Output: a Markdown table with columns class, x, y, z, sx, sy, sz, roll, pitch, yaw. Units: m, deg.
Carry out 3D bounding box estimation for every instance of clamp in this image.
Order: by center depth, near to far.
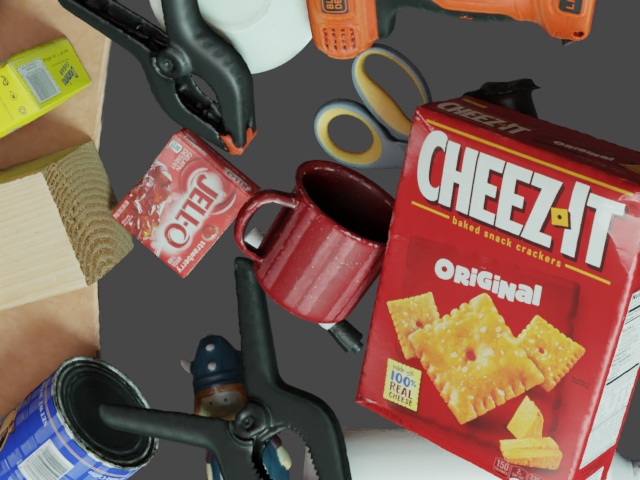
| class | x | y | z | sx | sy | sz | roll | pitch | yaw |
| --- | --- | --- | --- | --- | --- | --- | --- | --- | --- |
| clamp | -0.108 | -0.132 | 0.738 | 0.120 | 0.039 | 0.171 | -3 | 124 | 40 |
| clamp | -0.044 | 0.122 | 0.767 | 0.210 | 0.036 | 0.164 | 36 | 89 | 23 |

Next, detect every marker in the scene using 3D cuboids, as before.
| class | x | y | z | sx | sy | sz | roll | pitch | yaw |
| --- | --- | --- | --- | --- | --- | --- | --- | --- | --- |
| marker | -0.012 | 0.039 | 0.798 | 0.121 | 0.020 | 0.020 | 46 | 112 | -5 |

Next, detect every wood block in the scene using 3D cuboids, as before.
| class | x | y | z | sx | sy | sz | roll | pitch | yaw |
| --- | --- | --- | --- | --- | --- | --- | --- | --- | --- |
| wood block | -0.260 | 0.004 | 0.804 | 0.206 | 0.090 | 0.091 | -15 | 105 | 18 |

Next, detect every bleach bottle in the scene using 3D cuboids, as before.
| class | x | y | z | sx | sy | sz | roll | pitch | yaw |
| --- | --- | --- | --- | --- | --- | --- | --- | --- | --- |
| bleach bottle | 0.120 | 0.176 | 0.783 | 0.251 | 0.068 | 0.102 | -5 | 140 | 13 |

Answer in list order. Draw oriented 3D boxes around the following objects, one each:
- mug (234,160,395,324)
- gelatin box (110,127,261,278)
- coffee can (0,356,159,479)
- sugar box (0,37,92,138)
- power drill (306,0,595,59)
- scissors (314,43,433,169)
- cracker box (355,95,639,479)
| class | x | y | z | sx | sy | sz | roll | pitch | yaw |
| --- | --- | --- | --- | --- | --- | --- | --- | --- | --- |
| mug | -0.005 | 0.001 | 0.739 | 0.117 | 0.093 | 0.082 | 17 | 122 | -28 |
| gelatin box | -0.100 | -0.028 | 0.788 | 0.073 | 0.030 | 0.089 | 41 | 113 | -5 |
| coffee can | -0.212 | 0.173 | 0.846 | 0.140 | 0.102 | 0.103 | -40 | 97 | 22 |
| sugar box | -0.260 | -0.083 | 0.771 | 0.176 | 0.093 | 0.048 | -26 | 102 | 21 |
| power drill | 0.074 | -0.185 | 0.642 | 0.188 | 0.057 | 0.184 | 4 | 146 | 10 |
| scissors | 0.071 | -0.042 | 0.752 | 0.096 | 0.016 | 0.201 | -28 | 101 | 22 |
| cracker box | 0.119 | 0.037 | 0.666 | 0.164 | 0.071 | 0.214 | 25 | 117 | 33 |
